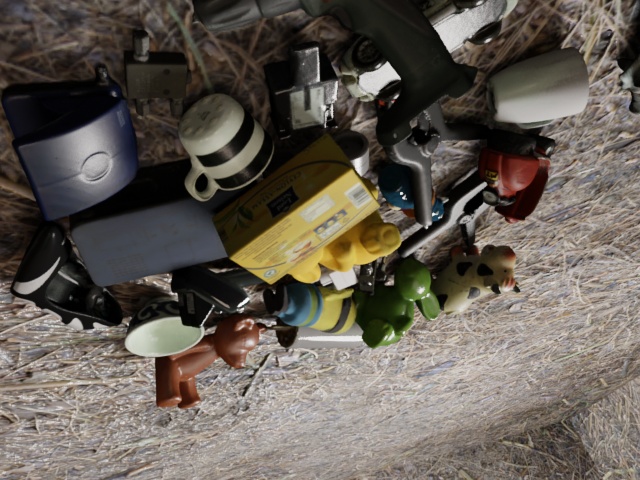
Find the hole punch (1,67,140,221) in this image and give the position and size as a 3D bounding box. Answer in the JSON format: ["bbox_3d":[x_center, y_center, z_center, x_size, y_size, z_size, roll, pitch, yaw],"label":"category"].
[{"bbox_3d":[-0.242,-0.090,0.537,0.116,0.092,0.142,-13,142,-18],"label":"hole punch"}]

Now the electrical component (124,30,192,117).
[{"bbox_3d":[-0.160,-0.162,0.533,0.063,0.021,0.094,-6,143,-20],"label":"electrical component"}]

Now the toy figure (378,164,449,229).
[{"bbox_3d":[0.139,-0.066,0.793,0.064,0.058,0.154,-31,150,23],"label":"toy figure"}]

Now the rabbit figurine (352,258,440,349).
[{"bbox_3d":[0.156,0.115,1.009,0.159,0.121,0.170,18,117,-36],"label":"rabbit figurine"}]

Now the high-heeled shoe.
[{"bbox_3d":[-0.309,0.058,0.695,0.145,0.086,0.249,22,148,-22],"label":"high-heeled shoe"}]

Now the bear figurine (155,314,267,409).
[{"bbox_3d":[-0.188,0.212,0.959,0.196,0.132,0.120,-16,158,4],"label":"bear figurine"}]

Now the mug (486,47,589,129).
[{"bbox_3d":[0.268,-0.183,0.683,0.107,0.081,0.109,-10,154,5],"label":"mug"}]

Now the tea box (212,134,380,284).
[{"bbox_3d":[-0.027,-0.032,0.629,0.170,0.068,0.098,-34,146,8],"label":"tea box"}]

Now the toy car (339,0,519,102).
[{"bbox_3d":[0.112,-0.216,0.569,0.202,0.056,0.073,-29,151,15],"label":"toy car"}]

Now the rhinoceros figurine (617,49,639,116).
[{"bbox_3d":[0.447,-0.237,0.695,0.112,0.073,0.190,-25,146,5],"label":"rhinoceros figurine"}]

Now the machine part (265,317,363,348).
[{"bbox_3d":[0.004,0.171,1.040,0.243,0.079,0.079,7,138,-36],"label":"machine part"}]

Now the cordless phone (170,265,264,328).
[{"bbox_3d":[-0.117,0.063,0.794,0.184,0.088,0.147,-13,179,-27],"label":"cordless phone"}]

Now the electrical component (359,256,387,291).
[{"bbox_3d":[0.092,0.042,0.917,0.045,0.078,0.102,5,140,7],"label":"electrical component"}]

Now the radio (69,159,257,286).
[{"bbox_3d":[-0.184,-0.027,0.669,0.230,0.073,0.131,-15,145,-10],"label":"radio"}]

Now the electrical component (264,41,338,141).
[{"bbox_3d":[-0.021,-0.167,0.575,0.075,0.048,0.119,-17,146,-6],"label":"electrical component"}]

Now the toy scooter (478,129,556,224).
[{"bbox_3d":[0.275,-0.085,0.764,0.184,0.075,0.135,-7,117,-49],"label":"toy scooter"}]

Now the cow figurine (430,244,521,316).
[{"bbox_3d":[0.288,0.075,1.007,0.085,0.127,0.195,2,143,-34],"label":"cow figurine"}]

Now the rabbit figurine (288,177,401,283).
[{"bbox_3d":[-0.002,-0.002,0.758,0.173,0.122,0.162,-21,175,-35],"label":"rabbit figurine"}]

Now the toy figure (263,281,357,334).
[{"bbox_3d":[-0.014,0.118,0.944,0.180,0.089,0.082,9,-179,-42],"label":"toy figure"}]

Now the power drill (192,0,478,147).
[{"bbox_3d":[0.032,-0.190,0.486,0.232,0.086,0.207,-34,105,6],"label":"power drill"}]
